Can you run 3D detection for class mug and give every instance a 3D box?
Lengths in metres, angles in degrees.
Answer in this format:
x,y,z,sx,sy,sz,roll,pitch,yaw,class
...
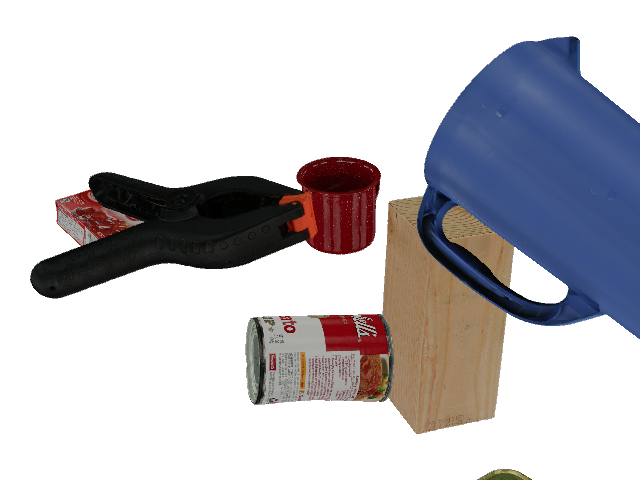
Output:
x,y,z,sx,sy,sz,roll,pitch,yaw,class
0.028,-0.043,1.203,0.093,0.081,0.117,19,36,31,mug

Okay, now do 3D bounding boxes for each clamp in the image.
x,y,z,sx,sy,sz,roll,pitch,yaw,class
-0.091,-0.004,0.653,0.172,0.039,0.120,-1,41,22,clamp

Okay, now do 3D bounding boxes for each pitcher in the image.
x,y,z,sx,sy,sz,roll,pitch,yaw,class
0.194,-0.014,0.753,0.144,0.149,0.243,-32,63,-34,pitcher

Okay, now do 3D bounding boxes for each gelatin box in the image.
x,y,z,sx,sy,sz,roll,pitch,yaw,class
-0.189,-0.017,0.980,0.073,0.030,0.089,-22,44,-37,gelatin box

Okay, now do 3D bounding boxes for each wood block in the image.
x,y,z,sx,sy,sz,roll,pitch,yaw,class
0.117,0.067,1.014,0.090,0.206,0.091,-8,28,-19,wood block

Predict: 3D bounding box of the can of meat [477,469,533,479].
x,y,z,sx,sy,sz,roll,pitch,yaw,class
0.139,0.252,0.884,0.101,0.084,0.058,-19,28,-33,can of meat

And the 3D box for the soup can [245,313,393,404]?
x,y,z,sx,sy,sz,roll,pitch,yaw,class
-0.002,0.091,0.815,0.102,0.068,0.068,0,0,-13,soup can
